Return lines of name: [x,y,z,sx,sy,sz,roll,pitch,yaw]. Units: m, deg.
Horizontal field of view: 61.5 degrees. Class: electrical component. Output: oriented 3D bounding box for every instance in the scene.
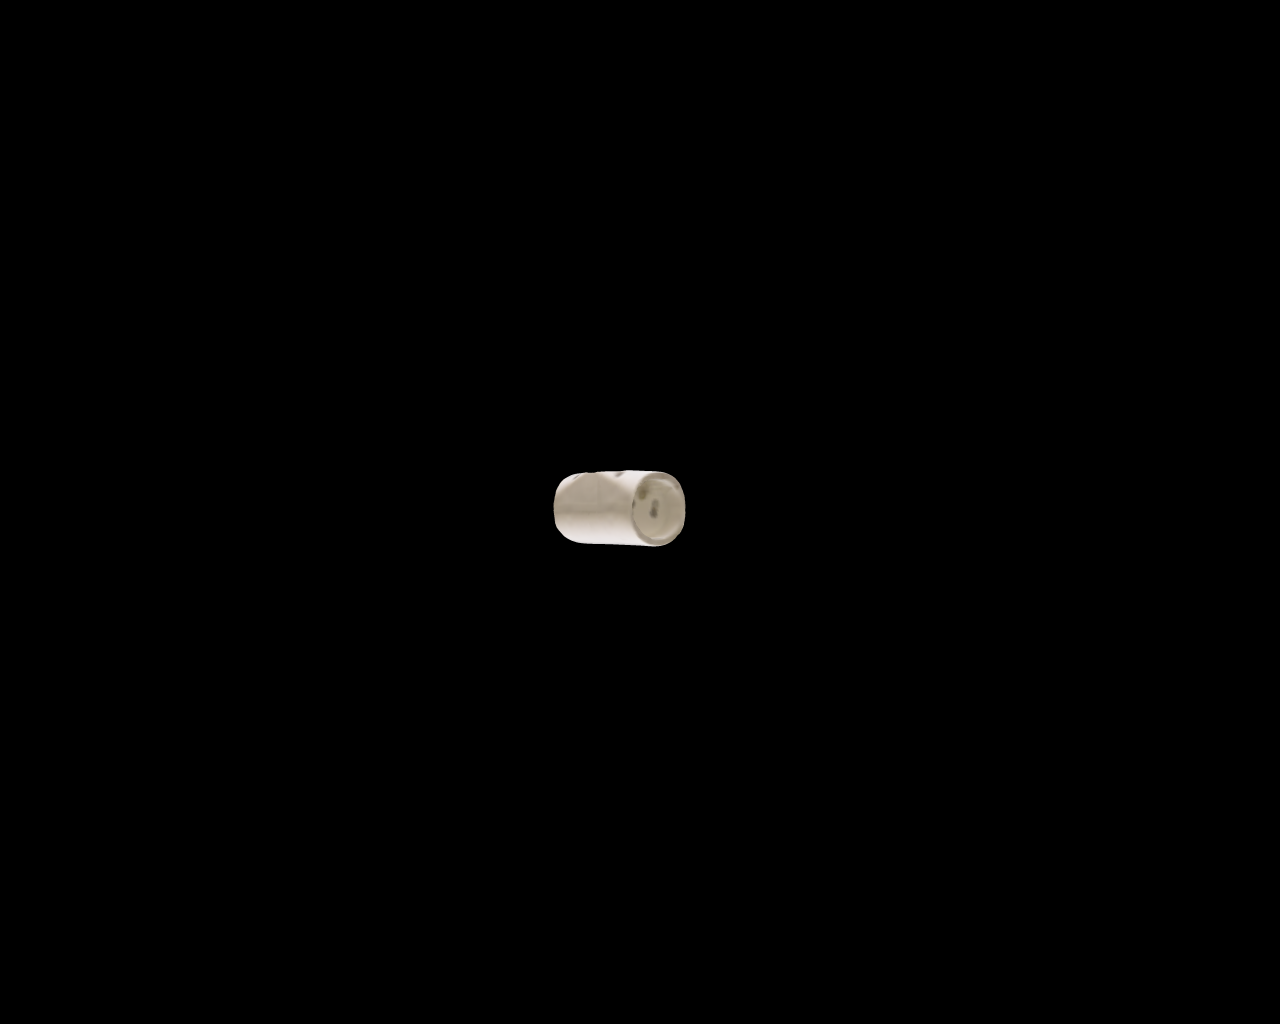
electrical component: [0.001,-0.003,0.650,0.079,0.044,0.077,0,0,-39]
